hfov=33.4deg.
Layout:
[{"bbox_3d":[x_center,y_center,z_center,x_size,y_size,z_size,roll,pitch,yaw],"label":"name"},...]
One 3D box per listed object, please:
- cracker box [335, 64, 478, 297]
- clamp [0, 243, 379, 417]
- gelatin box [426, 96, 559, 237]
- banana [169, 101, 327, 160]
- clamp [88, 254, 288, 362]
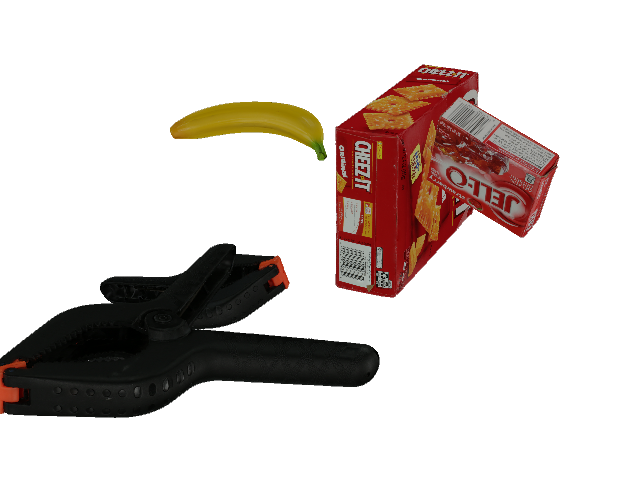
[{"bbox_3d":[0.089,-0.064,1.045,0.072,0.164,0.213,12,29,25],"label":"cracker box"},{"bbox_3d":[-0.093,0.055,0.625,0.209,0.036,0.165,-9,29,-29],"label":"clamp"},{"bbox_3d":[0.124,-0.052,0.777,0.089,0.030,0.073,34,-30,19],"label":"gelatin box"},{"bbox_3d":[-0.078,-0.137,1.256,0.198,0.037,0.069,8,40,18],"label":"banana"},{"bbox_3d":[-0.112,0.056,0.870,0.171,0.039,0.120,-14,38,13],"label":"clamp"}]
